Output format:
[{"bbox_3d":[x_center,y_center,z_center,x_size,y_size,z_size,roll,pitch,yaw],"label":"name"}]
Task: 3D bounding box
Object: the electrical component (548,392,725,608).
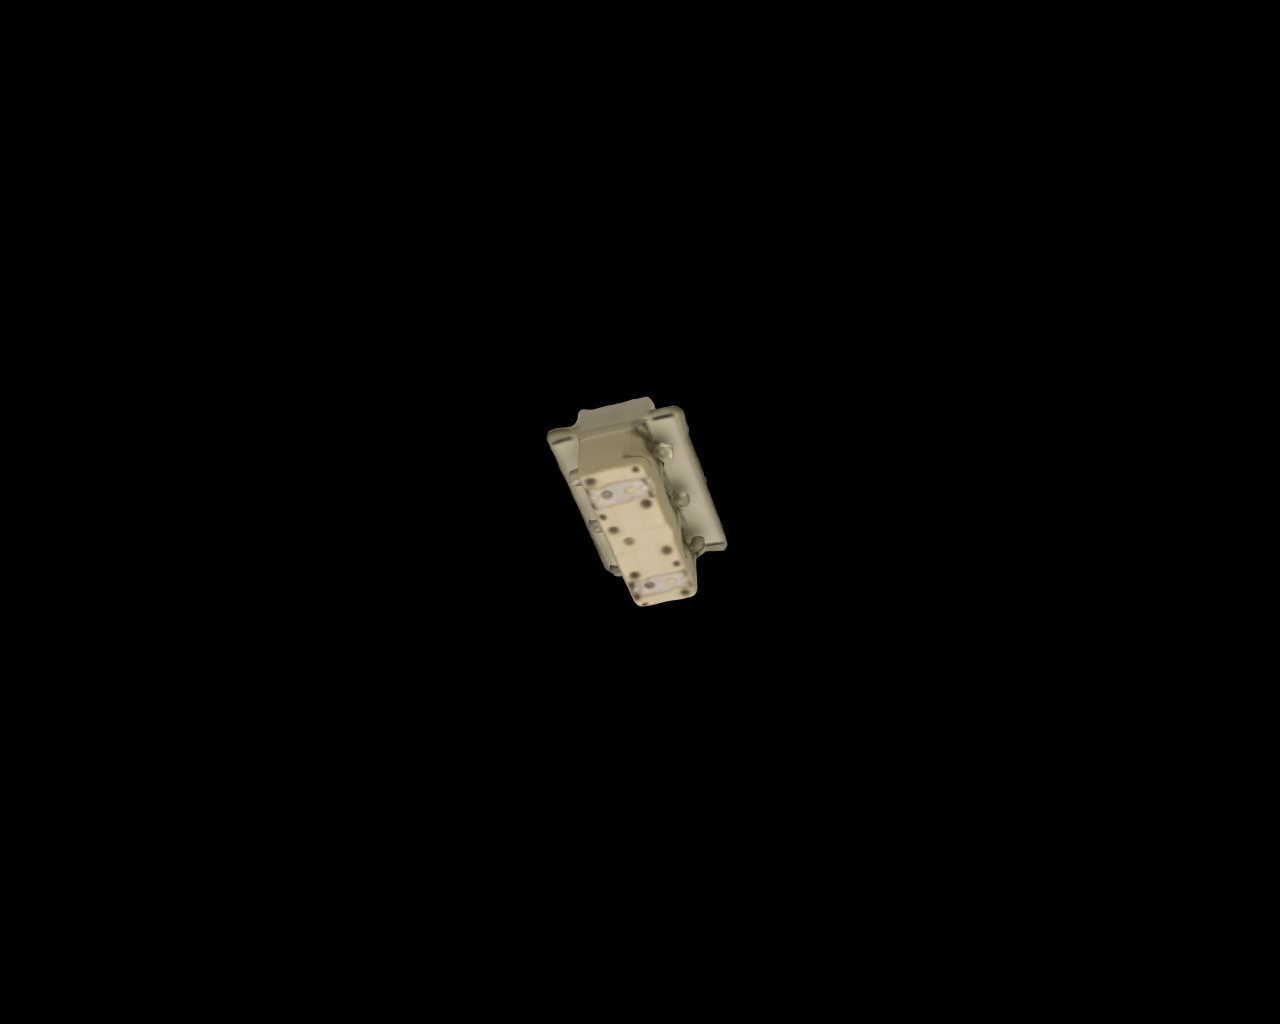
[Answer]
[{"bbox_3d":[0.001,-0.003,0.650,0.079,0.063,0.121,-11,-47,11],"label":"electrical component"}]
